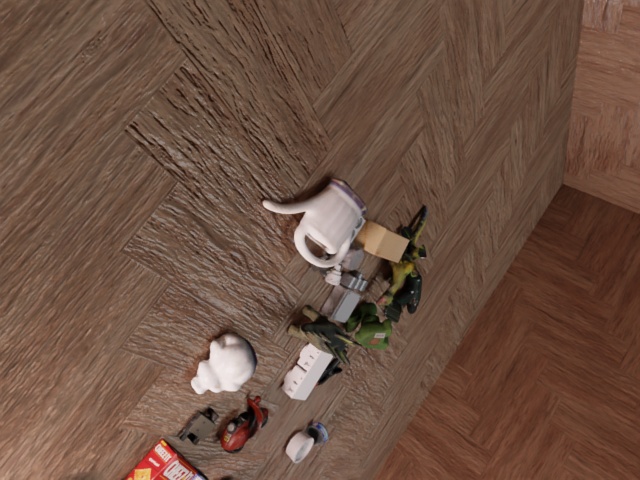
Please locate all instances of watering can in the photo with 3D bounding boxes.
[{"bbox_3d":[0.004,-0.067,1.330,0.226,0.105,0.341,-55,137,-13],"label":"watering can"}]

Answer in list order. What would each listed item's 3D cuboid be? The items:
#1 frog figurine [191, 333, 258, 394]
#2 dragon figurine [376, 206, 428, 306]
[{"bbox_3d":[-0.241,0.311,1.275,0.161,0.122,0.136,-20,99,-35],"label":"frog figurine"},{"bbox_3d":[0.304,0.076,1.910,0.419,0.122,0.237,-58,175,-37],"label":"dragon figurine"}]
